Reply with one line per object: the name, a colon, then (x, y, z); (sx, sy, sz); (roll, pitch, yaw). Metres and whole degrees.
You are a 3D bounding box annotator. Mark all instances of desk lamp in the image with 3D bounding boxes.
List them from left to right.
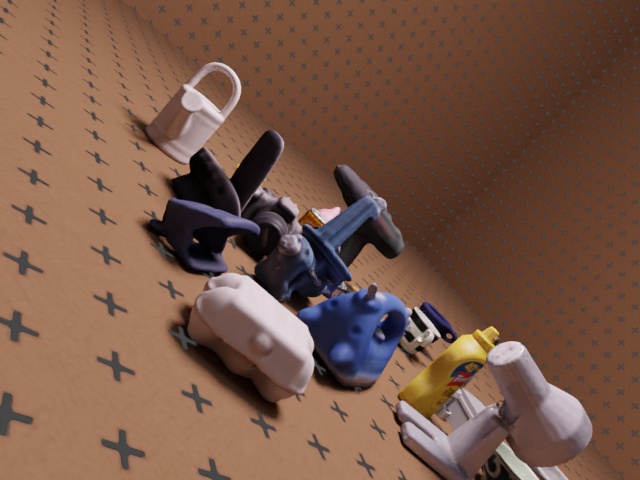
desk lamp: (0.257, 0.263, 0.838); (0.204, 0.213, 0.118); (41, 10, -12)

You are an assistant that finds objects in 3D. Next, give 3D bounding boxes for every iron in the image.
iron: (0.079, 0.136, 0.869); (0.118, 0.141, 0.259); (49, 11, 29)

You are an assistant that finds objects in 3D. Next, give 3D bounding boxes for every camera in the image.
camera: (-0.096, -0.036, 1.004); (0.143, 0.100, 0.137); (42, 10, -9)

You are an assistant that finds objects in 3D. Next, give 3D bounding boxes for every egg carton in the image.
egg carton: (-0.071, 0.103, 0.620); (0.150, 0.069, 0.107); (42, 10, -11)

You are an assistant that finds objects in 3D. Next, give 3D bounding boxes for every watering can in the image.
watering can: (-0.227, -0.243, 1.073); (0.101, 0.194, 0.172); (38, 11, -28)

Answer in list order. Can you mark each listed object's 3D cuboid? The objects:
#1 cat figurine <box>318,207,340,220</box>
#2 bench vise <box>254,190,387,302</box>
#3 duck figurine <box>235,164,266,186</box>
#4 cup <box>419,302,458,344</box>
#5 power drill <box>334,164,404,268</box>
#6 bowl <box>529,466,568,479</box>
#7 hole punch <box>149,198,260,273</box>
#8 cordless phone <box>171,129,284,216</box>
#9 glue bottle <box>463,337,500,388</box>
cat figurine: (0.018, -0.021, 1.342); (0.128, 0.117, 0.067); (37, 12, -35)
bench vise: (0.017, 0.012, 0.908); (0.121, 0.219, 0.208); (44, 10, 5)
duck figurine: (-0.143, -0.104, 1.140); (0.104, 0.086, 0.078); (45, 10, 5)
cup: (0.263, 0.220, 1.378); (0.117, 0.095, 0.092); (46, 10, 15)
power drill: (0.058, -0.016, 1.216); (0.230, 0.208, 0.075); (41, 10, -17)
bowl: (0.402, 0.450, 1.037); (0.168, 0.074, 0.167); (42, 10, -9)
hole punch: (-0.149, -0.019, 0.755); (0.101, 0.091, 0.109); (47, 10, 17)
cordless phone: (-0.137, -0.114, 0.919); (0.094, 0.185, 0.147); (31, 16, -51)
glue bottle: (0.289, 0.252, 1.126); (0.037, 0.173, 0.078); (50, 12, 33)
